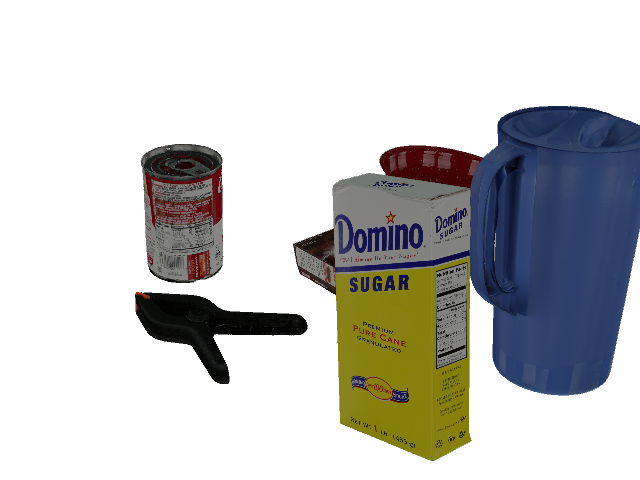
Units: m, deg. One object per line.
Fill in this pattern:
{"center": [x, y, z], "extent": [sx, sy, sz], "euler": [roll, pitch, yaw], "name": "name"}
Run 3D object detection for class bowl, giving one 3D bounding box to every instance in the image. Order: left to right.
{"center": [0.142, -0.055, 1.214], "extent": [0.162, 0.055, 0.162], "euler": [8, 25, -4], "name": "bowl"}

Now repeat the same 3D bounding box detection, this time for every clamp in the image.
{"center": [-0.142, 0.105, 1.256], "extent": [0.210, 0.036, 0.164], "euler": [13, 24, 23], "name": "clamp"}

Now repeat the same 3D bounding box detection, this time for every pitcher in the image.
{"center": [0.205, 0.012, 0.938], "extent": [0.149, 0.243, 0.145], "euler": [5, 23, 10], "name": "pitcher"}

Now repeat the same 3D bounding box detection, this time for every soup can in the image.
{"center": [-0.117, -0.023, 0.914], "extent": [0.068, 0.102, 0.068], "euler": [1, 28, -1], "name": "soup can"}

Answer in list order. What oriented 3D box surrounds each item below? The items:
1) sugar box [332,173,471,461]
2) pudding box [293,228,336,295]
{"center": [0.053, 0.048, 0.712], "extent": [0.048, 0.176, 0.094], "euler": [-17, 19, -40], "name": "sugar box"}
{"center": [0.044, 0.013, 1.050], "extent": [0.113, 0.039, 0.090], "euler": [-23, 26, -24], "name": "pudding box"}
